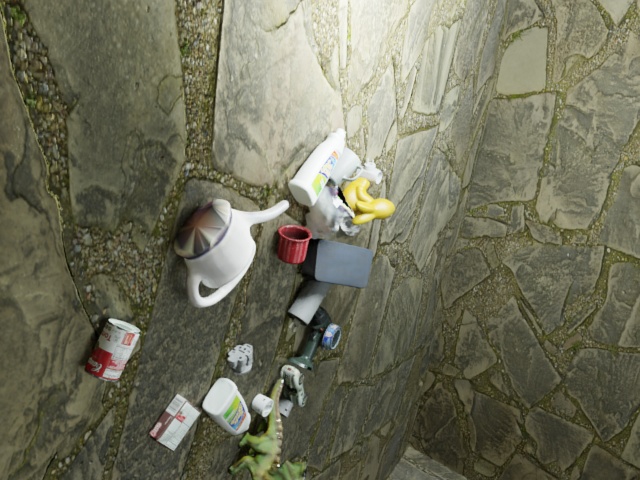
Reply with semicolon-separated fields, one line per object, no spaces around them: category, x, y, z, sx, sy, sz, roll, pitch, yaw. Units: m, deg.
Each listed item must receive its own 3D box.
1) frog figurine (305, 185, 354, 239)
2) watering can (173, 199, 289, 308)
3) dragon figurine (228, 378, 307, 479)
frog figurine;0.005;-0.076;1.507;0.158;0.138;0.123;-34;175;15
watering can;-0.201;-0.011;1.178;0.353;0.104;0.219;-57;148;-23
dragon figurine;-0.133;0.669;1.596;0.121;0.244;0.412;30;83;-57
